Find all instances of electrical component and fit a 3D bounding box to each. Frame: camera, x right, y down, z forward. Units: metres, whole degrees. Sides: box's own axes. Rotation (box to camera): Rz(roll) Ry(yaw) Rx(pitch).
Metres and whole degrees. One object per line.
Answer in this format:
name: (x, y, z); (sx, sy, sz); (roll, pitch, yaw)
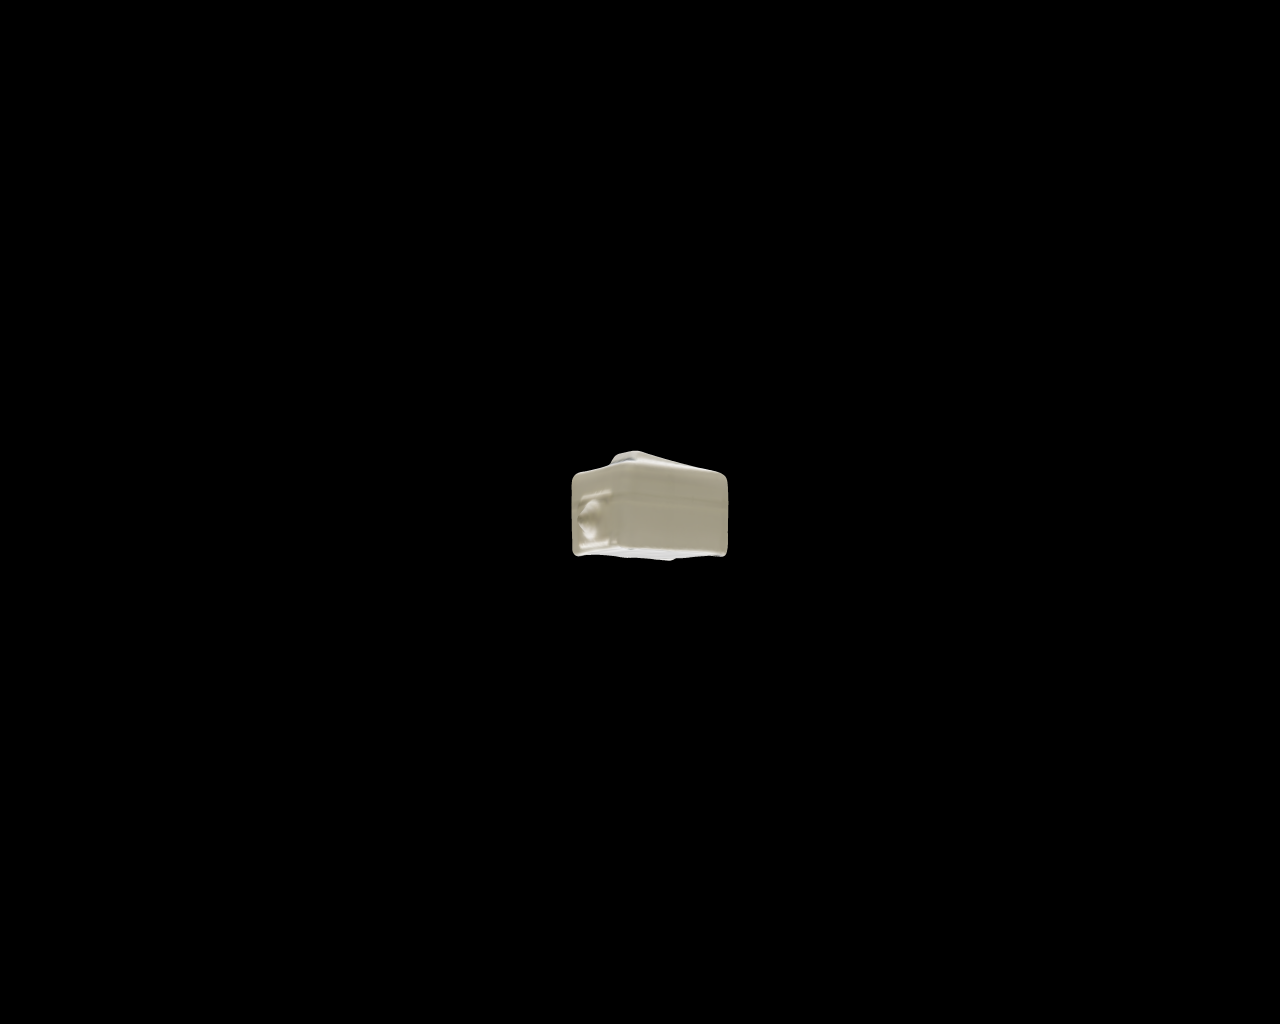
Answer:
electrical component: (0.001, -0.003, 0.650); (0.096, 0.061, 0.061); (5, -9, -36)
